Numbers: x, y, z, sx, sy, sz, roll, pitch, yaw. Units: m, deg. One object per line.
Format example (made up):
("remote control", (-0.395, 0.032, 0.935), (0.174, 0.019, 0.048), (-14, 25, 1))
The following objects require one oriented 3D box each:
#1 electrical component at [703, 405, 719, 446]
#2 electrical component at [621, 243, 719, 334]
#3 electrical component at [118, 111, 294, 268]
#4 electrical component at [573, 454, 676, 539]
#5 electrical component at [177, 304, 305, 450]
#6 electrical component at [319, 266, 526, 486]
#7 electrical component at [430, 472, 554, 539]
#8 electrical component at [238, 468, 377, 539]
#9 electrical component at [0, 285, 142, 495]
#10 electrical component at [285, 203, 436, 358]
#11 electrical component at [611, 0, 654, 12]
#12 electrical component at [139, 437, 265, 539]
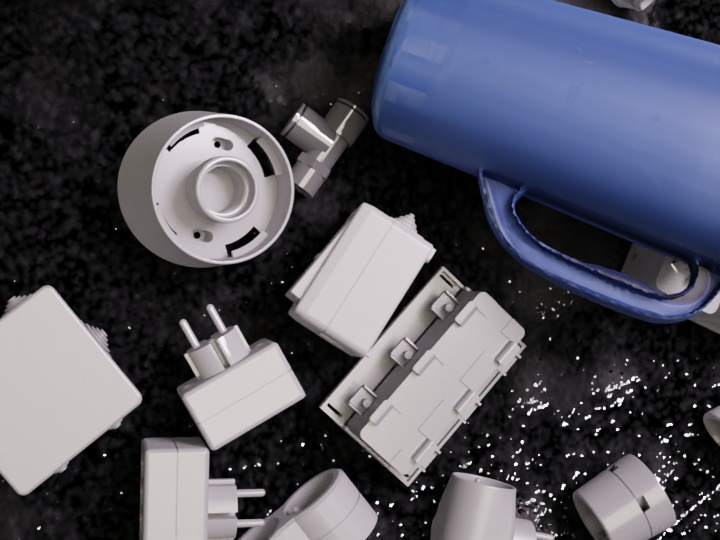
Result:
("electrical component", (0.277, 0.101, 0.755), (0.055, 0.045, 0.045), (-38, 99, -11))
("electrical component", (0.269, -0.053, 0.744), (0.105, 0.060, 0.186), (24, 85, -13))
("electrical component", (-0.093, -0.050, 0.663), (0.099, 0.064, 0.099), (-2, 94, -26))
("electrical component", (0.177, 0.160, 0.726), (0.047, 0.055, 0.055), (-29, 97, -8))
("electrical component", (-0.083, 0.059, 0.664), (0.066, 0.047, 0.076), (-30, 97, -12))
("electrical component", (0.045, 0.069, 0.687), (0.079, 0.063, 0.121), (43, 81, -11))
("electrical component", (0.090, 0.179, 0.709), (0.079, 0.044, 0.077), (14, 87, -14))
("electrical component", (-0.044, 0.196, 0.672), (0.138, 0.052, 0.073), (-38, 99, -11))
("electrical component", (-0.191, 0.068, 0.636), (0.100, 0.048, 0.099), (-39, 99, -11))
("electrical component", (0.000, 0.000, 0.675), (0.061, 0.062, 0.096), (33, 83, -5))
("electrical component", (0.194, -0.212, 0.733), (0.043, 0.043, 0.062), (37, 81, -11))
("electrical component", (-0.096, 0.147, 0.661), (0.076, 0.047, 0.083), (1, 90, -14))
